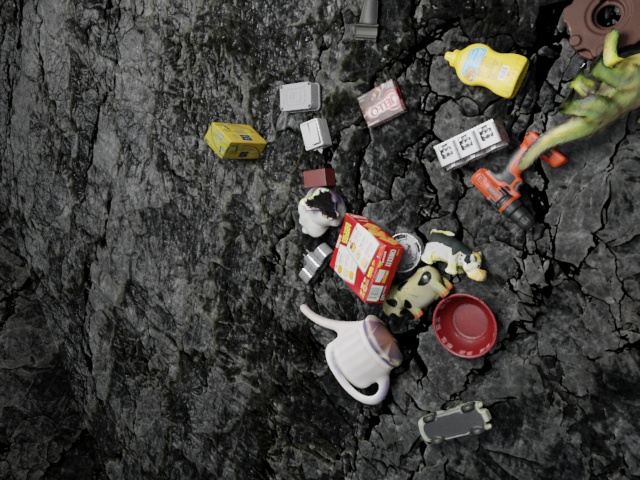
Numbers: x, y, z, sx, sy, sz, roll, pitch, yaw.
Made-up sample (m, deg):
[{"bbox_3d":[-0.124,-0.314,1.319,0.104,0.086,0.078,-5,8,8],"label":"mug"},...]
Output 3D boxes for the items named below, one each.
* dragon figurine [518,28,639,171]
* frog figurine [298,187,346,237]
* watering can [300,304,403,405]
[{"bbox_3d":[0.610,-0.260,1.027,0.243,0.402,0.124,30,32,3],"label":"dragon figurine"},{"bbox_3d":[0.004,-0.074,1.476,0.137,0.125,0.156,9,-25,1],"label":"frog figurine"},{"bbox_3d":[0.091,0.286,1.440,0.221,0.351,0.104,-42,-17,28],"label":"watering can"}]
